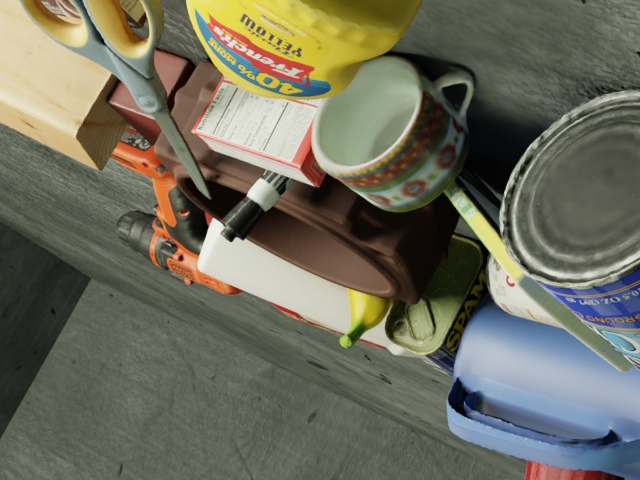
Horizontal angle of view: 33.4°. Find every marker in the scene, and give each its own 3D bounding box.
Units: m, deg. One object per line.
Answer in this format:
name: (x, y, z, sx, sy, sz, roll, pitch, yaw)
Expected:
marker: (-0.019, -0.046, 0.661, 0.020, 0.121, 0.020, 40, 173, 6)

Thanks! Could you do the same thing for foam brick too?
foam brick: (-0.116, -0.103, 0.815, 0.051, 0.053, 0.078, 23, 167, 25)

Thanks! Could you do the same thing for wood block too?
wood block: (-0.249, -0.147, 0.840, 0.206, 0.090, 0.091, 26, 168, 8)

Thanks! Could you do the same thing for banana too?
banana: (0.011, 0.003, 0.893, 0.069, 0.037, 0.198, -2, -134, -34)

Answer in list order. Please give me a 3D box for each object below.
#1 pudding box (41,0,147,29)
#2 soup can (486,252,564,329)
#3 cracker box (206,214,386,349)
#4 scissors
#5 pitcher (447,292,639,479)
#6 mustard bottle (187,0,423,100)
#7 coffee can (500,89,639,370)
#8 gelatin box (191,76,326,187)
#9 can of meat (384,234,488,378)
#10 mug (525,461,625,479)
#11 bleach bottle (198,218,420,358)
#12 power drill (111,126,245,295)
pudding box: (-0.158, -0.172, 0.639, 0.114, 0.039, 0.090, 16, 163, 44)
soup can: (0.165, 0.024, 0.684, 0.068, 0.068, 0.102, 35, 168, -32)
cracker box: (-0.028, 0.030, 1.166, 0.164, 0.072, 0.213, 15, 162, 45)
scissors: (-0.121, -0.097, 0.643, 0.096, 0.016, 0.202, 15, 147, 13)
pitcher: (0.225, 0.122, 0.801, 0.243, 0.149, 0.144, 13, 163, 42)
mustard bottle: (-0.019, -0.112, 0.530, 0.096, 0.058, 0.192, 29, 169, -9)
coffee can: (0.168, 0.009, 0.513, 0.140, 0.103, 0.103, 36, 166, -36)
gelatin box: (-0.024, -0.080, 0.647, 0.089, 0.073, 0.030, 20, 168, 33)
can of meat: (0.110, 0.057, 0.881, 0.058, 0.102, 0.083, 21, 169, 38)
mug: (0.231, 0.195, 0.917, 0.117, 0.081, 0.093, 11, -175, 42)
bleach bottle: (0.020, 0.038, 0.953, 0.250, 0.068, 0.102, 25, -152, -9)
power drill: (-0.157, -0.039, 1.038, 0.185, 0.057, 0.187, 20, 146, 35)
